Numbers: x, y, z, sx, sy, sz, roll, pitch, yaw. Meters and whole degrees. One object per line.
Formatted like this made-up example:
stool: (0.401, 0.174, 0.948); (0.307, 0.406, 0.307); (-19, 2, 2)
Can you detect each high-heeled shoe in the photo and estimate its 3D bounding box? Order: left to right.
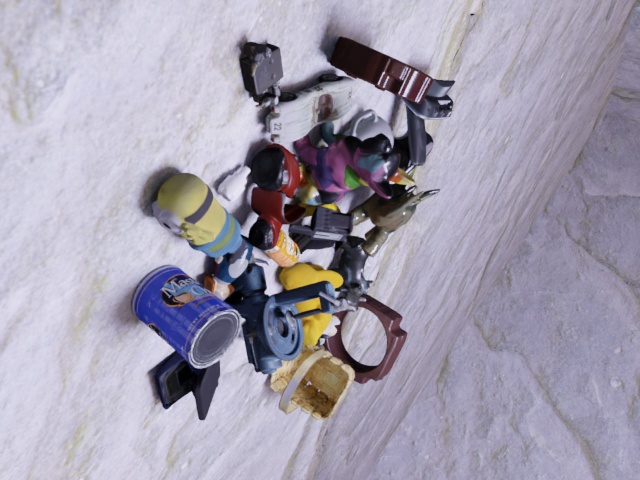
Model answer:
high-heeled shoe: (0.185, -0.176, 1.246); (0.249, 0.086, 0.145); (-49, 153, -22)

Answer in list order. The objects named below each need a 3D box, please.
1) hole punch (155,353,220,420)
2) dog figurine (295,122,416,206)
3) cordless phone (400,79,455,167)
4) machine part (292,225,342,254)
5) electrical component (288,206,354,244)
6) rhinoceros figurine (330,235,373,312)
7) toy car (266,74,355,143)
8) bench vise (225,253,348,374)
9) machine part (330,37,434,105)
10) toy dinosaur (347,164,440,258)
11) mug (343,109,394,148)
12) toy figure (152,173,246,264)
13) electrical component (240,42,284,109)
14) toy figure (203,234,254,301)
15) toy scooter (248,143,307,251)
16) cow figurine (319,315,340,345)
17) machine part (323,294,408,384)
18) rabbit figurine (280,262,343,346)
hole punch: (-0.238, 0.252, 0.991); (0.116, 0.092, 0.142); (-72, 166, -50)
dog figurine: (0.057, -0.114, 0.957); (0.108, 0.219, 0.191); (-27, 137, -40)
cordless phone: (0.238, -0.257, 1.181); (0.146, 0.089, 0.184); (-17, 107, -50)
machine part: (-0.002, -0.003, 1.123); (0.139, 0.039, 0.084); (2, 137, -47)
electrical component: (0.001, -0.030, 1.032); (0.074, 0.119, 0.048); (110, -12, -71)
rhinoceros figurine: (0.079, 0.079, 1.286); (0.073, 0.112, 0.190); (-22, 127, -51)
toy car: (-0.014, -0.223, 0.908); (0.202, 0.056, 0.073); (-35, 144, -38)
bench vise: (-0.064, 0.115, 0.951); (0.128, 0.241, 0.223); (24, 54, -55)
machine part: (0.104, -0.288, 0.921); (0.179, 0.180, 0.056); (-4, 122, -57)
toy dinosaur: (0.144, -0.067, 1.105); (0.198, 0.105, 0.471); (-42, -176, 10)
mug: (0.082, -0.198, 1.063); (0.107, 0.081, 0.109); (-35, 147, -22)
toy figure: (-0.176, -0.031, 0.809); (0.180, 0.082, 0.089); (42, 61, -54)
electrical component: (-0.082, -0.243, 0.792); (0.078, 0.045, 0.102); (-37, 145, -33)
toy figure: (-0.169, 0.060, 0.933); (0.064, 0.058, 0.154); (26, 97, -23)
toy scooter: (-0.066, -0.076, 0.933); (0.135, 0.075, 0.183); (-18, 120, -58)
cow figurine: (-0.006, 0.205, 1.313); (0.098, 0.068, 0.167); (-41, 144, -20)
machine part: (0.112, 0.253, 1.405); (0.087, 0.201, 0.201); (2, 115, -61)
rabbit figurine: (-0.026, 0.117, 1.156); (0.162, 0.122, 0.173); (-35, 124, -26)
